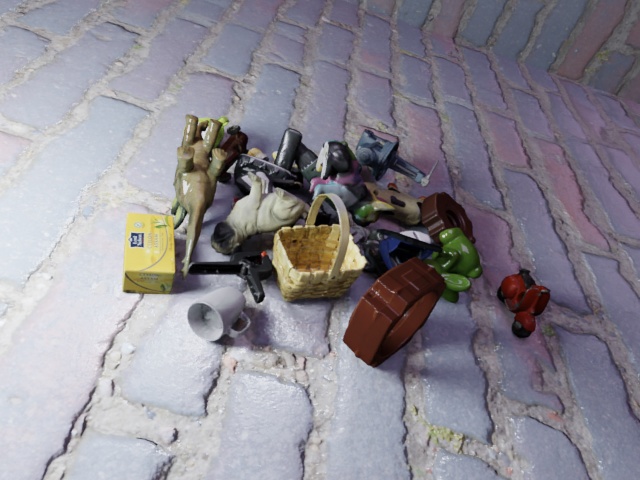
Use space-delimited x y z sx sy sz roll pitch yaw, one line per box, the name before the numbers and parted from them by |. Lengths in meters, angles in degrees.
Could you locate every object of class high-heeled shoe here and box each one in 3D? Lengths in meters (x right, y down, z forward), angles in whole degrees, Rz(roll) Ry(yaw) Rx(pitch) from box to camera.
high-heeled shoe | -0.114 -0.053 1.257 0.145 0.086 0.249 -5 67 -14

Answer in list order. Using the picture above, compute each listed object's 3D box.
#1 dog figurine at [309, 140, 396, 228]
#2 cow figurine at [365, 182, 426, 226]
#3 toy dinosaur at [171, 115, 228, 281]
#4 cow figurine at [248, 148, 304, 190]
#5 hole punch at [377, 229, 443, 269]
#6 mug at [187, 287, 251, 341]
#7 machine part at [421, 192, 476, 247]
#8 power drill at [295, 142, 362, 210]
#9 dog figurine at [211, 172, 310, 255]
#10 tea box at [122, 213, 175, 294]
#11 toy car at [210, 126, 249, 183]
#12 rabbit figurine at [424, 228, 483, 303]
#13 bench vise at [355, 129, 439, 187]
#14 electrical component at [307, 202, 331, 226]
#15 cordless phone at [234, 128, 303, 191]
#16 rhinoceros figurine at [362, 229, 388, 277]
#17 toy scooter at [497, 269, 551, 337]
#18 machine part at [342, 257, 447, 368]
dog figurine | 0.090 -0.134 1.342 0.219 0.191 0.109 16 12 -17
cow figurine | 0.192 -0.099 1.474 0.195 0.085 0.127 25 33 2
toy dinosaur | -0.275 -0.125 1.191 0.105 0.198 0.472 11 40 -15
cow figurine | -0.121 -0.186 1.441 0.167 0.068 0.098 16 43 -8
hole punch | 0.199 0.034 1.227 0.142 0.092 0.116 12 11 -25
mug | -0.179 0.137 1.027 0.110 0.080 0.107 25 29 14
machine part | 0.347 -0.047 1.449 0.179 0.056 0.179 27 45 -31
power drill | 0.023 -0.202 1.463 0.232 0.086 0.207 54 29 -2
dog figurine | -0.131 -0.031 1.182 0.172 0.190 0.121 28 3 13
tea box | -0.347 0.025 1.089 0.098 0.068 0.170 4 43 -22
toy car | -0.235 -0.227 1.412 0.053 0.089 0.202 -3 33 18
rabbit figurine | 0.300 0.076 1.315 0.170 0.121 0.159 -20 63 -24
bench vise | 0.204 -0.220 1.514 0.241 0.128 0.223 31 15 12
electrical component | -0.028 -0.068 1.338 0.075 0.047 0.119 -2 32 -21
cordless phone | -0.131 -0.206 1.360 0.147 0.184 0.089 21 11 0
rhinoceros figurine | 0.159 0.049 1.290 0.112 0.073 0.190 -3 45 -26
toy scooter | 0.499 0.133 1.300 0.075 0.135 0.184 13 38 -9
machine part | 0.148 0.142 1.074 0.087 0.201 0.201 39 42 26
